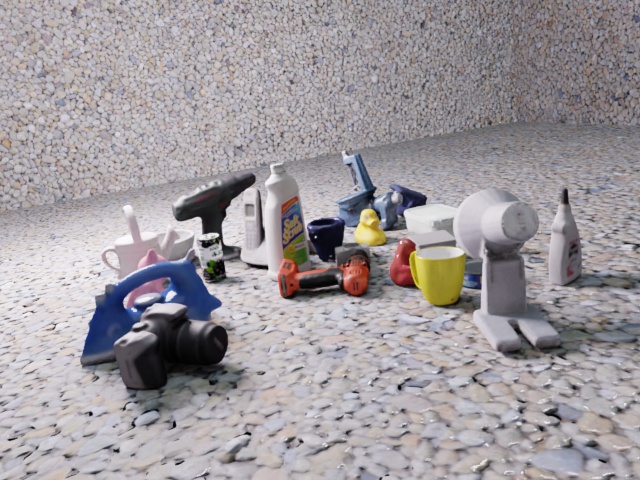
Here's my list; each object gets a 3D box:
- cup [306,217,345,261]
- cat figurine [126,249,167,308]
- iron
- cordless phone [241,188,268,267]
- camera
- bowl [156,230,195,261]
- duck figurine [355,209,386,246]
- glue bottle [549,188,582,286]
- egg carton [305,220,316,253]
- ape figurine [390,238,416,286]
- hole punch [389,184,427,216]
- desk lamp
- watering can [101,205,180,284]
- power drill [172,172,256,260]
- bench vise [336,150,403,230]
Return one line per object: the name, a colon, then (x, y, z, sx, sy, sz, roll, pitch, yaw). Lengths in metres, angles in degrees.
cup: (0.012, 0.005, 1.346, 0.091, 0.095, 0.118, 1, 18, 30)
cat figurine: (-0.363, 0.080, 1.215, 0.067, 0.118, 0.128, -2, 17, 19)
iron: (-0.314, 0.113, 1.028, 0.259, 0.141, 0.118, -20, 20, -37)
cordless phone: (-0.129, -0.030, 1.370, 0.147, 0.185, 0.094, 4, 19, 36)
camera: (-0.226, 0.158, 0.900, 0.136, 0.101, 0.143, 0, 17, 25)
bowl: (-0.403, 0.030, 1.495, 0.167, 0.075, 0.167, -7, 16, 2)
duck figurine: (0.125, -0.037, 1.458, 0.078, 0.086, 0.104, -13, 16, -18)
glue bottle: (0.444, -0.009, 1.040, 0.078, 0.173, 0.037, -22, 21, -40)
egg carton: (-0.040, -0.008, 1.466, 0.150, 0.069, 0.107, -2, 17, 20)
ape figurine: (0.175, 0.042, 1.140, 0.076, 0.092, 0.078, 1, 18, 29)
hole punch: (0.263, -0.127, 1.705, 0.101, 0.091, 0.108, -10, 16, -9)
desk lamp: (0.289, 0.033, 0.889, 0.118, 0.214, 0.203, -8, 16, 0)
watering can: (-0.421, 0.011, 1.347, 0.173, 0.194, 0.100, -21, 20, -40)
power drill: (-0.258, -0.056, 1.481, 0.230, 0.208, 0.075, -15, 17, -26)
bench vise: (0.133, -0.142, 1.580, 0.206, 0.220, 0.122, -2, 17, 21)
